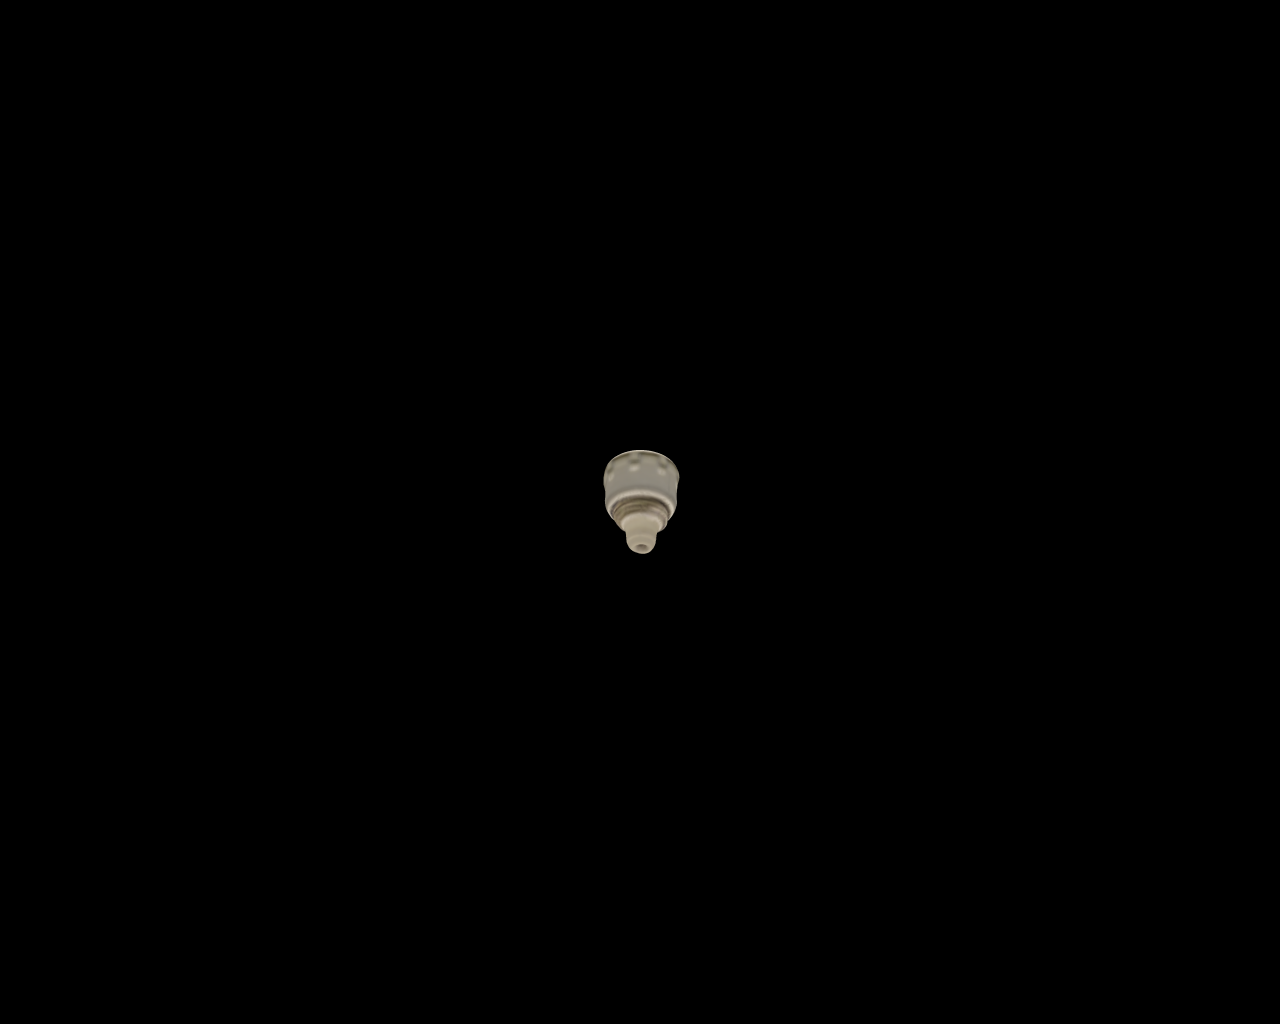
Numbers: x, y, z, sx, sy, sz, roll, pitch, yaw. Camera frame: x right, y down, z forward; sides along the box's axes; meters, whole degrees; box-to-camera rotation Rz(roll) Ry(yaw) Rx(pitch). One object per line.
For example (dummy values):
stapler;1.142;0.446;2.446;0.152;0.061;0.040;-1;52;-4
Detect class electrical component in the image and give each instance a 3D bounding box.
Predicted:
electrical component;0.001;-0.003;0.650;0.048;0.062;0.048;0;-36;0
